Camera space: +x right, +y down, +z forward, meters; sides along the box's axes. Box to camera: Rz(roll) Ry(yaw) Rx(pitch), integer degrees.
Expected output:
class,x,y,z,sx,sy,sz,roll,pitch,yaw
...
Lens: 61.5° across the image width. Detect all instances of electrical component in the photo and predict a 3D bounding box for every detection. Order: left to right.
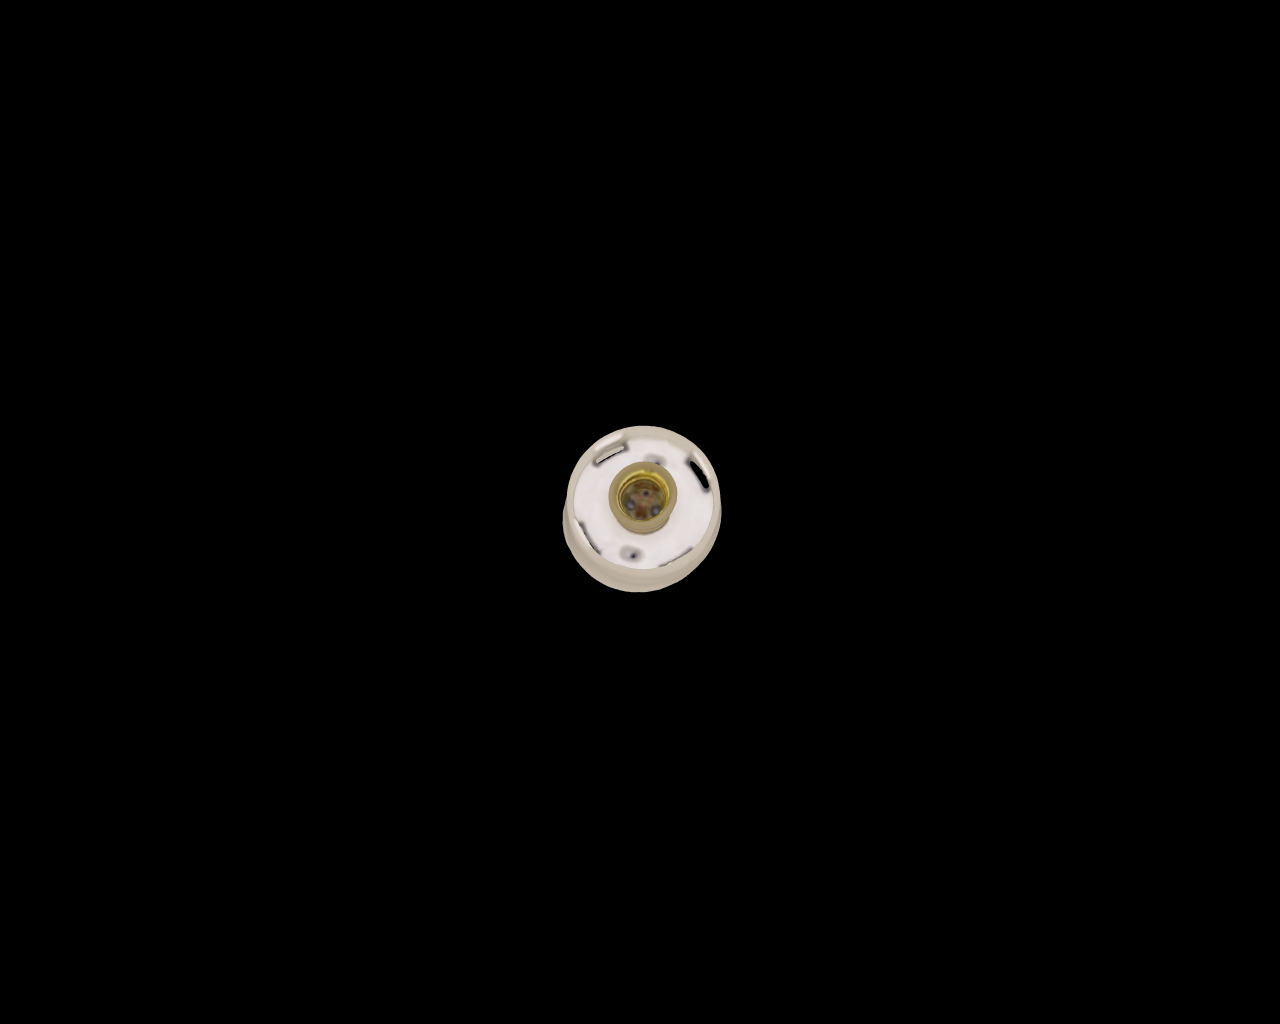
class,x,y,z,sx,sy,sz,roll,pitch,yaw
electrical component,0.001,-0.003,0.650,0.099,0.099,0.064,0,-16,0
